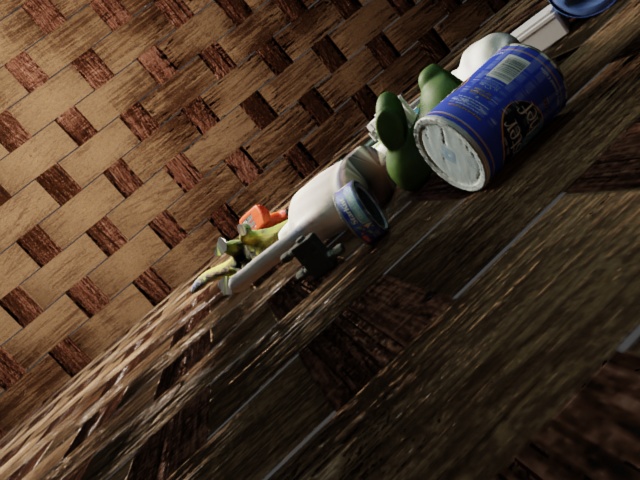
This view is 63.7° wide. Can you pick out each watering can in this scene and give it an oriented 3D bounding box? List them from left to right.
[{"bbox_3d":[0.003,-0.043,0.853,0.221,0.103,0.354,-31,12,41],"label":"watering can"}]

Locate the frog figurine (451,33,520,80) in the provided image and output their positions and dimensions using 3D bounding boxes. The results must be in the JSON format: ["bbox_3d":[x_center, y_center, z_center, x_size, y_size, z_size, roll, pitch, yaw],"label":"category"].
[{"bbox_3d":[0.254,-0.252,0.820,0.160,0.121,0.139,-31,26,-15],"label":"frog figurine"}]

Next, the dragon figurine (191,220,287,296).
[{"bbox_3d":[-0.129,0.018,1.195,0.246,0.122,0.405,-26,-1,-43],"label":"dragon figurine"}]
